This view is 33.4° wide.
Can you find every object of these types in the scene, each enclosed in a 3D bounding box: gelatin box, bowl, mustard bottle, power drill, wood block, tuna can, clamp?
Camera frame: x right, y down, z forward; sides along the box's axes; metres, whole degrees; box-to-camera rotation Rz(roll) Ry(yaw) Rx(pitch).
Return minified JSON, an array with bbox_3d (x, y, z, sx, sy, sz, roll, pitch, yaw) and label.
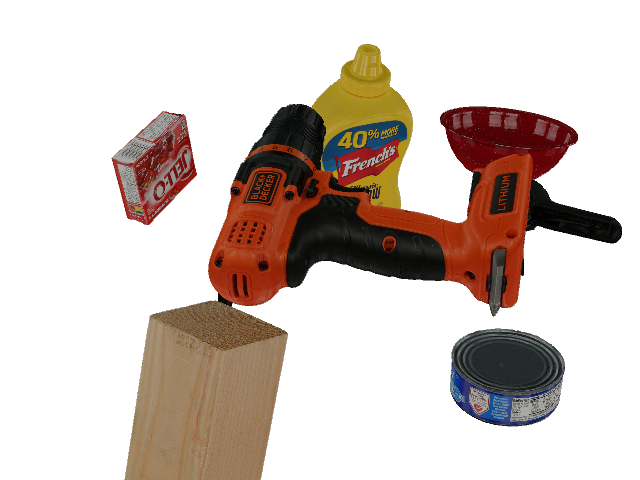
[{"bbox_3d":[-0.158,-0.071,1.029,0.030,0.073,0.089,16,45,24],"label":"gelatin box"},{"bbox_3d":[0.217,-0.110,1.255,0.162,0.055,0.162,5,23,-2],"label":"bowl"},{"bbox_3d":[0.031,-0.080,0.913,0.096,0.192,0.058,-11,42,-20],"label":"mustard bottle"},{"bbox_3d":[0.036,-0.024,0.673,0.188,0.057,0.184,4,41,11],"label":"power drill"},{"bbox_3d":[-0.106,0.168,0.944,0.090,0.206,0.090,21,18,32],"label":"wood block"},{"bbox_3d":[0.142,0.105,0.820,0.086,0.034,0.086,0,28,0],"label":"tuna can"},{"bbox_3d":[0.208,-0.027,1.038,0.120,0.039,0.171,-8,34,-13],"label":"clamp"}]

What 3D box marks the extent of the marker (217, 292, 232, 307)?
[{"bbox_3d":[-0.110,0.097,1.200,0.020,0.121,0.020,6,37,-5],"label":"marker"}]
